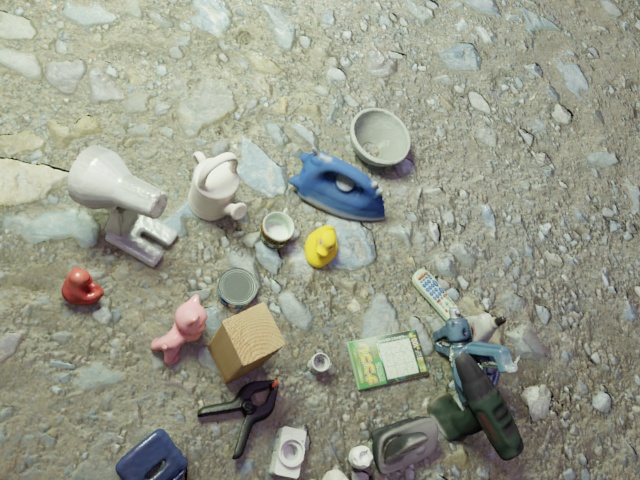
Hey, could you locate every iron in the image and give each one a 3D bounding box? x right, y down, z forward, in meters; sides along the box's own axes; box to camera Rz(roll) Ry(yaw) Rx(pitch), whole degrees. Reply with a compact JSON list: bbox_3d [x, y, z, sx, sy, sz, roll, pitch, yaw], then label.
[{"bbox_3d":[0.065,-0.134,1.365,0.258,0.141,0.119,25,62,-8],"label":"iron"}]

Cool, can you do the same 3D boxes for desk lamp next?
[{"bbox_3d":[-0.383,-0.070,1.140,0.203,0.213,0.118,31,61,-4],"label":"desk lamp"}]

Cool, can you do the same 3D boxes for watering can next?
[{"bbox_3d":[-0.218,-0.120,1.231,0.173,0.194,0.101,36,61,-1],"label":"watering can"}]

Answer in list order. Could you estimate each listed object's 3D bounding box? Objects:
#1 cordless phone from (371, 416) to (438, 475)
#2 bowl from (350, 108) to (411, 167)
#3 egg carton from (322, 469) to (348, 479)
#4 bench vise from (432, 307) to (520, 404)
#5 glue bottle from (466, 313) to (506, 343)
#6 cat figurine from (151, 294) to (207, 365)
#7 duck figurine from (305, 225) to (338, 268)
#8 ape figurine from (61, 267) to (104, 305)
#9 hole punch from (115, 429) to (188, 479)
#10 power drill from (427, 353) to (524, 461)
[{"bbox_3d":[0.192,0.406,1.151,0.148,0.185,0.094,-15,73,-24],"label":"cordless phone"},{"bbox_3d":[0.145,-0.253,1.482,0.168,0.074,0.167,7,66,-16],"label":"bowl"},{"bbox_3d":[0.026,0.530,1.105,0.107,0.069,0.150,-16,74,-24],"label":"egg carton"},{"bbox_3d":[0.330,0.247,1.247,0.122,0.219,0.207,-28,79,-27],"label":"bench vise"},{"bbox_3d":[0.372,0.201,1.308,0.037,0.173,0.078,-4,69,-20],"label":"glue bottle"},{"bbox_3d":[-0.270,0.174,1.129,0.067,0.117,0.128,39,61,1],"label":"cat figurine"},{"bbox_3d":[0.012,0.005,1.318,0.077,0.086,0.105,27,62,-6],"label":"duck figurine"},{"bbox_3d":[-0.465,0.085,1.115,0.076,0.092,0.078,-15,73,-24],"label":"ape figurine"},{"bbox_3d":[-0.300,0.408,1.033,0.109,0.091,0.101,-39,84,-28],"label":"hole punch"},{"bbox_3d":[0.314,0.355,1.202,0.076,0.208,0.229,-31,80,-27],"label":"power drill"}]
